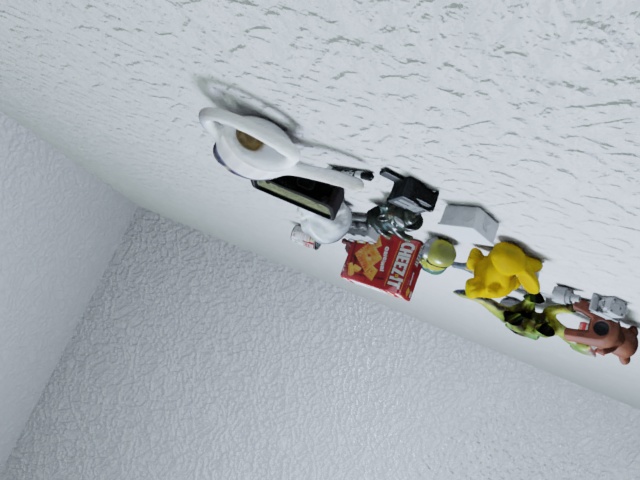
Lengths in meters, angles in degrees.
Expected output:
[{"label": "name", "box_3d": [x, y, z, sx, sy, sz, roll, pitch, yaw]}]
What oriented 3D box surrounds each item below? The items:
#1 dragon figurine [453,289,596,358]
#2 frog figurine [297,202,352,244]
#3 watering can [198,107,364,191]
[{"label": "dragon figurine", "box_3d": [0.593, 0.244, 1.506, 0.412, 0.124, 0.238, 18, 156, 22]}, {"label": "frog figurine", "box_3d": [0.004, -0.068, 1.358, 0.136, 0.126, 0.157, -22, 135, 26]}, {"label": "watering can", "box_3d": [-0.093, -0.169, 1.063, 0.346, 0.105, 0.223, 26, 170, -16]}]
